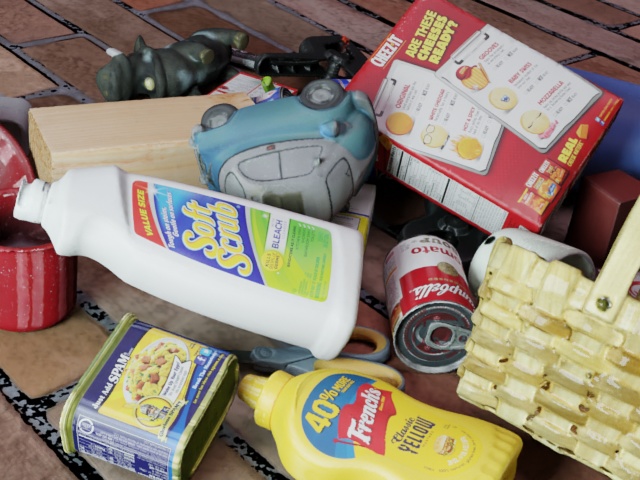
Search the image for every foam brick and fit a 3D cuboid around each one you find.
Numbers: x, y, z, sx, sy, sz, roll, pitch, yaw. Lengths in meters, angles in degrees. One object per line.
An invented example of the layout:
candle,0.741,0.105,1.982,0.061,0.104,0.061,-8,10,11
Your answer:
foam brick,0.269,-0.018,0.991,0.052,0.078,0.051,-13,36,-30

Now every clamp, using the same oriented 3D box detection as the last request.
clamp,0.024,-0.197,1.255,0.164,0.036,0.209,26,25,3
clamp,0.131,-0.002,0.973,0.120,0.039,0.171,13,36,17

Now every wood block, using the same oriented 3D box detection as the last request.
wood block,-0.152,-0.070,0.972,0.205,0.090,0.091,-8,35,-25

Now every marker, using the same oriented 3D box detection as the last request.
marker,-0.105,-0.224,1.298,0.121,0.020,0.020,18,33,16

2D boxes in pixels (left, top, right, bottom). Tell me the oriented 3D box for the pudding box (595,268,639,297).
pudding box,0.284,0.068,0.891,0.090,0.039,0.113,0,32,-11

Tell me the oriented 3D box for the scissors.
scissors,-0.030,0.083,0.821,0.202,0.016,0.096,14,30,9

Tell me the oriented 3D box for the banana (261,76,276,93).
banana,0.024,-0.130,1.134,0.197,0.070,0.037,5,68,-19

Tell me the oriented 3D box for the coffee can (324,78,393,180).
coffee can,0.072,-0.110,1.072,0.140,0.103,0.103,-1,33,-13

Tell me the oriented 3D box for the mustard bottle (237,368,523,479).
mustard bottle,0.030,0.134,0.712,0.192,0.058,0.096,20,40,20

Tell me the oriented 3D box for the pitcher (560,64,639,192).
pitcher,0.292,-0.112,1.102,0.243,0.149,0.145,12,-7,0

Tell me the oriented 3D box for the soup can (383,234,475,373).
soup can,0.087,0.049,0.852,0.068,0.068,0.102,4,31,-5

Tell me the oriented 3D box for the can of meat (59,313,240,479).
can of meat,-0.110,0.107,0.713,0.084,0.057,0.102,18,46,12

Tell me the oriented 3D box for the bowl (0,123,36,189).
bowl,-0.322,-0.047,0.893,0.162,0.055,0.162,26,42,-26

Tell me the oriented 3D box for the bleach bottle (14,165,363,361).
bleach bottle,-0.096,0.009,0.777,0.250,0.068,0.102,15,54,-11

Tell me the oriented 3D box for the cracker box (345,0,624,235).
cracker box,0.140,-0.109,0.974,0.214,0.072,0.164,31,65,12

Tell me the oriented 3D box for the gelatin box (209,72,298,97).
gelatin box,-0.076,-0.150,1.174,0.073,0.030,0.089,19,32,15

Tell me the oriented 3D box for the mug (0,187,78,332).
mug,-0.240,0.015,0.822,0.117,0.081,0.093,6,32,-3

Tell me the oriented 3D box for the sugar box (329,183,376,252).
sugar box,-0.006,0.001,0.931,0.093,0.048,0.176,9,28,5

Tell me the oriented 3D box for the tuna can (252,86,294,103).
tuna can,-0.035,-0.108,1.057,0.034,0.086,0.086,-21,29,13
